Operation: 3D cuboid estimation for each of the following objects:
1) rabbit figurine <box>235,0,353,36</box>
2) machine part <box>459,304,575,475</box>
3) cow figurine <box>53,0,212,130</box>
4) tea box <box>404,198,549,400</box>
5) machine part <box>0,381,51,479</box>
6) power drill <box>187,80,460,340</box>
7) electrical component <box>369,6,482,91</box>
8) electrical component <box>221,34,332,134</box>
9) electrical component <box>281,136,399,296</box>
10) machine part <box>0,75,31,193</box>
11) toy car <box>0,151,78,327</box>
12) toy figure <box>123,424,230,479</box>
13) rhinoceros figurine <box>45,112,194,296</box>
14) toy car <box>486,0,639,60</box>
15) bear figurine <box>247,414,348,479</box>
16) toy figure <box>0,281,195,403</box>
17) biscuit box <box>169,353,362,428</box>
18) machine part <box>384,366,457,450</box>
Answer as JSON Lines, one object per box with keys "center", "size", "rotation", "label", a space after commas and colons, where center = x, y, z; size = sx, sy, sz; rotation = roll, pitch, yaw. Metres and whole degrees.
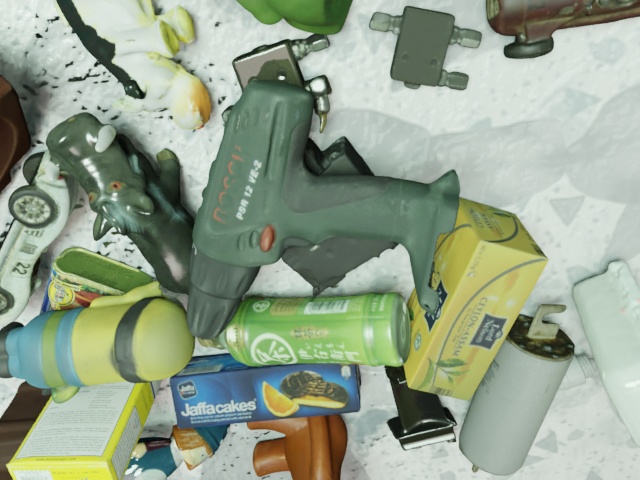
{"center": [-0.063, -0.211, 0.371], "size": [0.170, 0.159, 0.121], "rotation": [22, 127, 7], "label": "rabbit figurine"}
{"center": [0.210, 0.170, 0.587], "size": [0.079, 0.079, 0.243], "rotation": [8, 118, -2], "label": "machine part"}
{"center": [-0.154, -0.161, 0.431], "size": [0.098, 0.068, 0.167], "rotation": [-13, 113, 15], "label": "cow figurine"}
{"center": [0.137, 0.057, 0.520], "size": [0.068, 0.098, 0.169], "rotation": [16, 115, -7], "label": "tea box"}
{"center": [-0.287, 0.236, 0.588], "size": [0.056, 0.179, 0.179], "rotation": [-7, 117, 3], "label": "machine part"}
{"center": [-0.001, -0.001, 0.439], "size": [0.207, 0.086, 0.231], "rotation": [14, 108, 11], "label": "power drill"}
{"center": [0.084, -0.159, 0.450], "size": [0.094, 0.021, 0.063], "rotation": [10, 118, -4], "label": "electrical component"}
{"center": [-0.035, -0.126, 0.458], "size": [0.102, 0.045, 0.078], "rotation": [-11, 118, 7], "label": "electrical component"}
{"center": [0.001, -0.029, 0.502], "size": [0.115, 0.058, 0.134], "rotation": [-35, 112, 16], "label": "electrical component"}
{"center": [-0.326, -0.051, 0.402], "size": [0.087, 0.201, 0.201], "rotation": [40, 67, -10], "label": "machine part"}
{"center": [-0.279, -0.002, 0.512], "size": [0.056, 0.074, 0.201], "rotation": [24, 117, -30], "label": "toy car"}
{"center": [-0.177, 0.251, 0.633], "size": [0.154, 0.058, 0.064], "rotation": [-18, 162, -14], "label": "toy figure"}
{"center": [-0.162, -0.027, 0.478], "size": [0.073, 0.112, 0.190], "rotation": [-22, 123, 15], "label": "rhinoceros figurine"}
{"center": [0.231, -0.196, 0.410], "size": [0.202, 0.053, 0.089], "rotation": [-6, 114, 6], "label": "toy car"}
{"center": [-0.023, 0.273, 0.582], "size": [0.132, 0.196, 0.120], "rotation": [-2, 121, 4], "label": "bear figurine"}
{"center": [-0.205, 0.099, 0.494], "size": [0.180, 0.089, 0.082], "rotation": [-6, 120, -3], "label": "toy figure"}
{"center": [-0.057, 0.158, 0.590], "size": [0.203, 0.059, 0.062], "rotation": [-7, 97, 6], "label": "biscuit box"}
{"center": [0.113, 0.193, 0.625], "size": [0.084, 0.039, 0.138], "rotation": [-10, 119, 13], "label": "machine part"}
